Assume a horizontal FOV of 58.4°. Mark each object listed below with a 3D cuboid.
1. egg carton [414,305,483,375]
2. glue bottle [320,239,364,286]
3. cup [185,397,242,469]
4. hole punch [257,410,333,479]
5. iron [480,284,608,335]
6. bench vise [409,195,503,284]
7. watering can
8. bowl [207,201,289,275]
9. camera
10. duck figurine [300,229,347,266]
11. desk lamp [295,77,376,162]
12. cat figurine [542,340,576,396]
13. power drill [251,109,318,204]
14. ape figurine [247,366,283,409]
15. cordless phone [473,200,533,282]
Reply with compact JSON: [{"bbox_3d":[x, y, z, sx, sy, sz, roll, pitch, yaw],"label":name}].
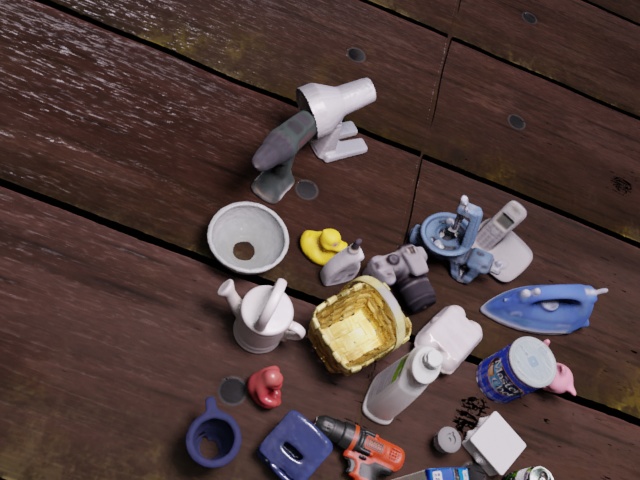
[{"bbox_3d":[0.272,0.209,1.216,0.107,0.069,0.150,45,59,10],"label":"egg carton"},{"bbox_3d":[0.056,0.041,1.181,0.078,0.173,0.037,-11,65,-22],"label":"glue bottle"},{"bbox_3d":[-0.188,0.337,0.988,0.092,0.095,0.117,-3,63,-18],"label":"cup"},{"bbox_3d":[-0.045,0.373,1.014,0.108,0.091,0.101,40,58,7],"label":"hole punch"},{"bbox_3d":[0.505,0.137,1.285,0.259,0.141,0.118,2,61,-16],"label":"iron"},{"bbox_3d":[0.323,-0.010,1.264,0.207,0.219,0.121,18,58,-6],"label":"bench vise"},{"bbox_3d":[-0.108,0.134,1.066,0.173,0.194,0.101,9,60,-12],"label":"watering can"},{"bbox_3d":[-0.152,0.007,1.194,0.168,0.074,0.167,8,60,-13],"label":"bowl"},{"bbox_3d":[0.186,0.088,1.238,0.143,0.100,0.136,-16,68,-24],"label":"camera"},{"bbox_3d":[0.011,0.004,1.239,0.104,0.086,0.077,28,58,-1],"label":"duck figurine"},{"bbox_3d":[0.034,-0.284,1.331,0.204,0.213,0.118,-18,68,-25],"label":"desk lamp"},{"bbox_3d":[0.489,0.275,1.217,0.067,0.117,0.127,1,62,-16],"label":"cat figurine"},{"bbox_3d":[-0.086,-0.173,1.235,0.075,0.208,0.230,34,58,4],"label":"power drill"},{"bbox_3d":[-0.093,0.266,1.058,0.076,0.092,0.078,27,58,-1],"label":"ape figurine"},{"bbox_3d":[0.434,0.000,1.313,0.147,0.185,0.094,42,59,8],"label":"cordless phone"}]
